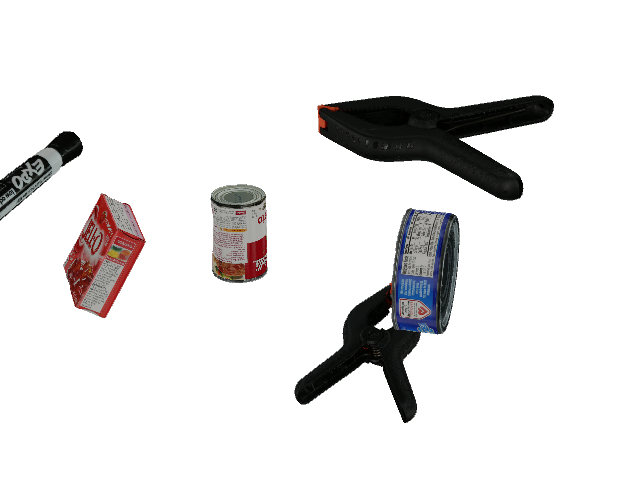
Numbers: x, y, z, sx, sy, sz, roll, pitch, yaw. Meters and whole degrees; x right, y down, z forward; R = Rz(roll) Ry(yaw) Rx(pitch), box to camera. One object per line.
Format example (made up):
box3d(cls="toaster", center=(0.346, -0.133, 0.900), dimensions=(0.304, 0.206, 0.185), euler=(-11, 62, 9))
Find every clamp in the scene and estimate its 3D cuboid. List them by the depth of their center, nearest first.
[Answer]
box3d(cls="clamp", center=(0.102, -0.100, 0.953), dimensions=(0.210, 0.036, 0.164), euler=(13, 36, 23))
box3d(cls="clamp", center=(0.062, 0.112, 1.062), dimensions=(0.120, 0.039, 0.171), euler=(18, 50, 21))

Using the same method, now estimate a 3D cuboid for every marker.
box3d(cls="marker", center=(-0.182, -0.037, 0.655), dimensions=(0.020, 0.020, 0.121), euler=(0, 30, 23))

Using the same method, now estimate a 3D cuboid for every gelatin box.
box3d(cls="gelatin box", center=(-0.178, 0.010, 0.870), dimensions=(0.030, 0.073, 0.089), euler=(25, 12, -27))

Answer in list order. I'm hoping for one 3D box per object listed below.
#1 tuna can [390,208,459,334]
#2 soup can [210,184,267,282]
box3d(cls="tuna can", center=(0.074, 0.022, 0.740), dimensions=(0.034, 0.086, 0.086), euler=(6, 1, 14))
box3d(cls="soup can", center=(-0.099, -0.009, 1.289), dimensions=(0.068, 0.102, 0.068), euler=(0, 25, 0))
